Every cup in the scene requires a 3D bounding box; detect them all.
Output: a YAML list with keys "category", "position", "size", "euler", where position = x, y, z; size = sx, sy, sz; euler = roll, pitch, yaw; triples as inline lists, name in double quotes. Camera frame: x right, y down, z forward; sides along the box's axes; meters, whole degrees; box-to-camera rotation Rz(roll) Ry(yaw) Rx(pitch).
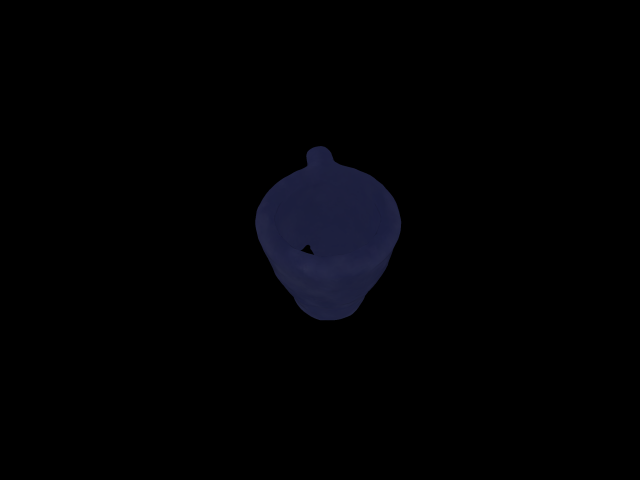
- category: "cup"
  position: [0.004, 0.001, 0.400]
  size: [0.091, 0.095, 0.117]
  euler: [-5, 51, -4]
